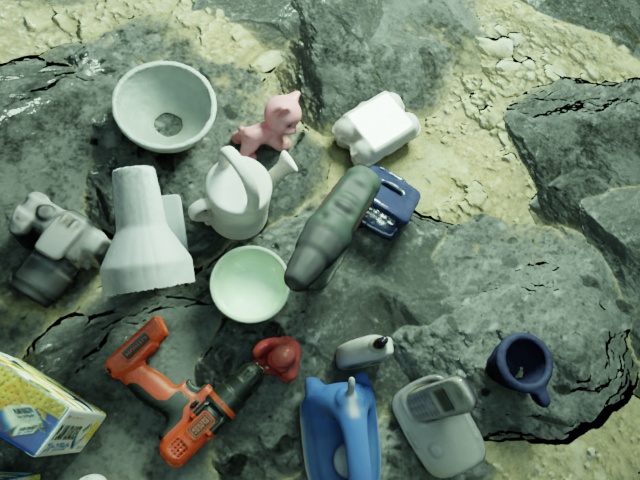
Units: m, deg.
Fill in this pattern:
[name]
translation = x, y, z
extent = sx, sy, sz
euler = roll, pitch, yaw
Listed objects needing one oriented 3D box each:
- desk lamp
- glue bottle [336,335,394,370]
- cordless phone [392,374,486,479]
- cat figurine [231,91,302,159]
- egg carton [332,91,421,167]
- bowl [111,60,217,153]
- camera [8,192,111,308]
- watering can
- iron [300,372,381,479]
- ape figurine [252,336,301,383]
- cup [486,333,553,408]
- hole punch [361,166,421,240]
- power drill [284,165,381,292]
[desk lamp]
translation = -0.247, -0.003, 0.814
extent = 0.118, 0.213, 0.203
euler = -9, 73, -12
[glue bottle]
translation = 0.073, 0.160, 0.837
extent = 0.078, 0.173, 0.037
euler = -5, 72, -11
[cordless phone]
translation = 0.186, 0.262, 0.816
extent = 0.094, 0.185, 0.147
euler = -29, 78, -17
[cat figurine]
translation = -0.083, -0.196, 0.960
extent = 0.128, 0.117, 0.067
euler = -25, 77, -17
[egg carton]
translation = 0.100, -0.197, 1.019
extent = 0.150, 0.069, 0.107
euler = -35, 80, -19
[bowl]
translation = -0.256, -0.210, 0.957
extent = 0.167, 0.074, 0.167
euler = 3, 71, -9
[camera]
translation = -0.400, 0.018, 0.840
extent = 0.143, 0.100, 0.137
euler = 30, 69, 1
[watering can]
translation = -0.118, -0.082, 0.874
extent = 0.101, 0.194, 0.173
euler = 38, 69, 4
[iron]
translation = 0.044, 0.314, 0.796
extent = 0.119, 0.141, 0.258
euler = -4, 72, -11
[ape figurine]
translation = -0.059, 0.175, 0.852
extent = 0.076, 0.092, 0.078
euler = -30, 79, -18
[cup]
translation = 0.311, 0.210, 0.904
extent = 0.092, 0.095, 0.117
euler = -23, 77, -16
[hole punch]
translation = 0.110, -0.073, 0.967
extent = 0.108, 0.091, 0.101
euler = 31, 69, 1
[power drill]
translation = 0.008, 0.003, 0.860
extent = 0.075, 0.208, 0.230
euler = 31, 69, 2
